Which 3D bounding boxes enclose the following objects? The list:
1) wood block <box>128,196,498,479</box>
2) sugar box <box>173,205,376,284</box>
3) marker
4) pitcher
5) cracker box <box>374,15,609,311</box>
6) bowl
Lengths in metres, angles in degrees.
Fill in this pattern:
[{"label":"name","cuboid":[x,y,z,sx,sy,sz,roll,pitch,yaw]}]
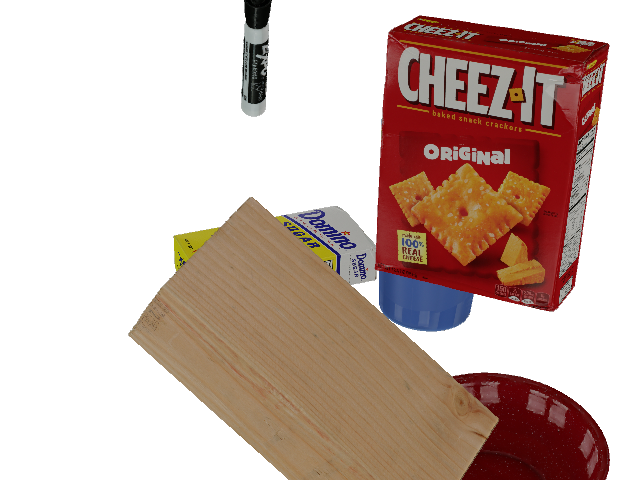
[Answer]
[{"label":"wood block","cuboid":[-0.006,0.085,0.666,0.090,0.206,0.090,-49,1,-33]},{"label":"sugar box","cuboid":[-0.043,0.016,1.023,0.176,0.048,0.093,-14,34,-20]},{"label":"marker","cuboid":[-0.046,-0.134,0.763,0.020,0.020,0.121,0,-33,-5]},{"label":"pitcher","cuboid":[0.121,-0.020,1.191,0.149,0.243,0.145,-5,27,-14]},{"label":"cracker box","cuboid":[0.133,-0.062,0.872,0.164,0.214,0.072,14,28,25]},{"label":"bowl","cuboid":[0.133,0.171,0.807,0.162,0.055,0.162,-1,33,0]}]
